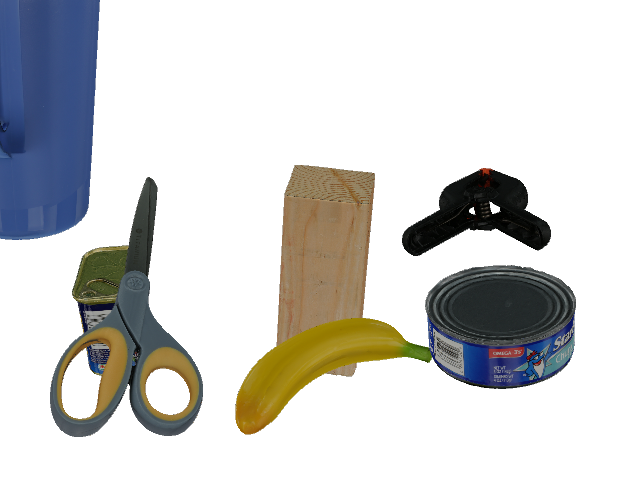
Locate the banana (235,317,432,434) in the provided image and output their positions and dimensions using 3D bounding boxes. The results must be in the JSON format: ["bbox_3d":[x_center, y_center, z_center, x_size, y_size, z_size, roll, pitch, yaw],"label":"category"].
[{"bbox_3d":[-0.001,0.095,0.819,0.197,0.037,0.070,-17,27,-40],"label":"banana"}]

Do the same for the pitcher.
[{"bbox_3d":[-0.233,-0.123,0.806,0.145,0.243,0.148,26,33,35],"label":"pitcher"}]

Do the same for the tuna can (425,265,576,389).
[{"bbox_3d":[0.105,0.049,0.621,0.086,0.034,0.086,-5,27,3],"label":"tuna can"}]

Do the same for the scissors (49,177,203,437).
[{"bbox_3d":[-0.100,0.042,0.665,0.096,0.201,0.016,21,-42,0],"label":"scissors"}]

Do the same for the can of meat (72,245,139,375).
[{"bbox_3d":[-0.189,0.065,0.981,0.057,0.084,0.102,-4,26,-2],"label":"can of meat"}]

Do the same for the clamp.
[{"bbox_3d":[0.150,-0.026,0.931,0.120,0.039,0.171,6,26,20],"label":"clamp"}]

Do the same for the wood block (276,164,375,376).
[{"bbox_3d":[0.005,0.033,1.159,0.090,0.206,0.090,6,25,5],"label":"wood block"}]
